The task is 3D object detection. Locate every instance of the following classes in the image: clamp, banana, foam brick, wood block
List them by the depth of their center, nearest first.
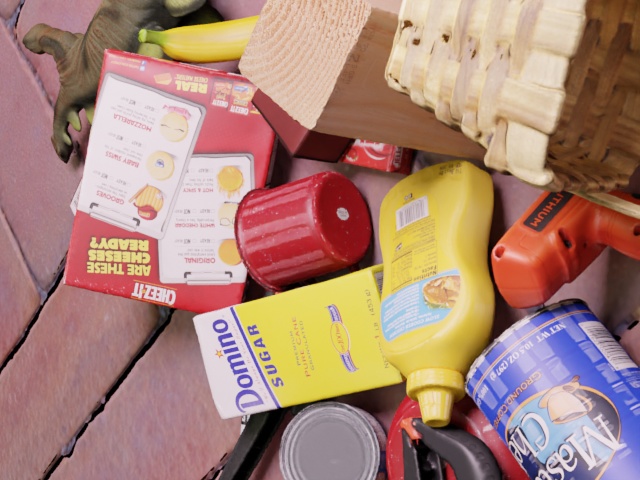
[{"bbox_3d":[0.110,0.188,0.716,0.120,0.039,0.171,-38,63,33],"label":"clamp"},{"bbox_3d":[0.058,-0.122,0.748,0.091,0.205,0.090,43,116,37],"label":"wood block"},{"bbox_3d":[-0.010,-0.108,0.877,0.078,0.052,0.051,54,124,35],"label":"foam brick"},{"bbox_3d":[-0.035,0.142,0.930,0.165,0.036,0.210,-15,76,31],"label":"clamp"},{"bbox_3d":[-0.056,-0.183,0.944,0.198,0.069,0.037,-9,94,11],"label":"banana"}]

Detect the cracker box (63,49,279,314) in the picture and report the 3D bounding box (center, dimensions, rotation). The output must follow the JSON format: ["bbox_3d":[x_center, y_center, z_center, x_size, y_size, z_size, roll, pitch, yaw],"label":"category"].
[{"bbox_3d":[-0.128,-0.051,0.964,0.164,0.072,0.214,12,97,3],"label":"cracker box"}]

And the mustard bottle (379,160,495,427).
[{"bbox_3d":[0.084,0.042,0.774,0.096,0.058,0.191,-27,49,42],"label":"mustard bottle"}]

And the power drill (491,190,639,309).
[{"bbox_3d":[0.196,0.024,0.626,0.188,0.184,0.057,17,140,46],"label":"power drill"}]

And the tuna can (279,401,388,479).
[{"bbox_3d":[0.013,0.174,0.857,0.086,0.033,0.086,-5,77,21],"label":"tuna can"}]

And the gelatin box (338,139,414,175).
[{"bbox_3d":[0.040,-0.097,0.885,0.089,0.030,0.073,18,100,44],"label":"gelatin box"}]

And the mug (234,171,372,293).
[{"bbox_3d":[-0.006,0.001,0.893,0.082,0.093,0.117,-17,106,37],"label":"mug"}]

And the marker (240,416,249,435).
[{"bbox_3d":[-0.062,0.123,0.976,0.020,0.020,0.121,-1,87,44],"label":"marker"}]

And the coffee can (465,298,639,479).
[{"bbox_3d":[0.175,0.123,0.691,0.103,0.102,0.140,-53,54,28],"label":"coffee can"}]

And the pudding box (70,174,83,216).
[{"bbox_3d":[-0.186,-0.063,1.061,0.114,0.089,0.039,-55,50,27],"label":"pudding box"}]

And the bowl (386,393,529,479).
[{"bbox_3d":[0.102,0.164,0.791,0.162,0.055,0.162,-4,84,43],"label":"bowl"}]

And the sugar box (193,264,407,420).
[{"bbox_3d":[-0.014,0.085,0.867,0.176,0.048,0.093,-17,86,27],"label":"sugar box"}]
